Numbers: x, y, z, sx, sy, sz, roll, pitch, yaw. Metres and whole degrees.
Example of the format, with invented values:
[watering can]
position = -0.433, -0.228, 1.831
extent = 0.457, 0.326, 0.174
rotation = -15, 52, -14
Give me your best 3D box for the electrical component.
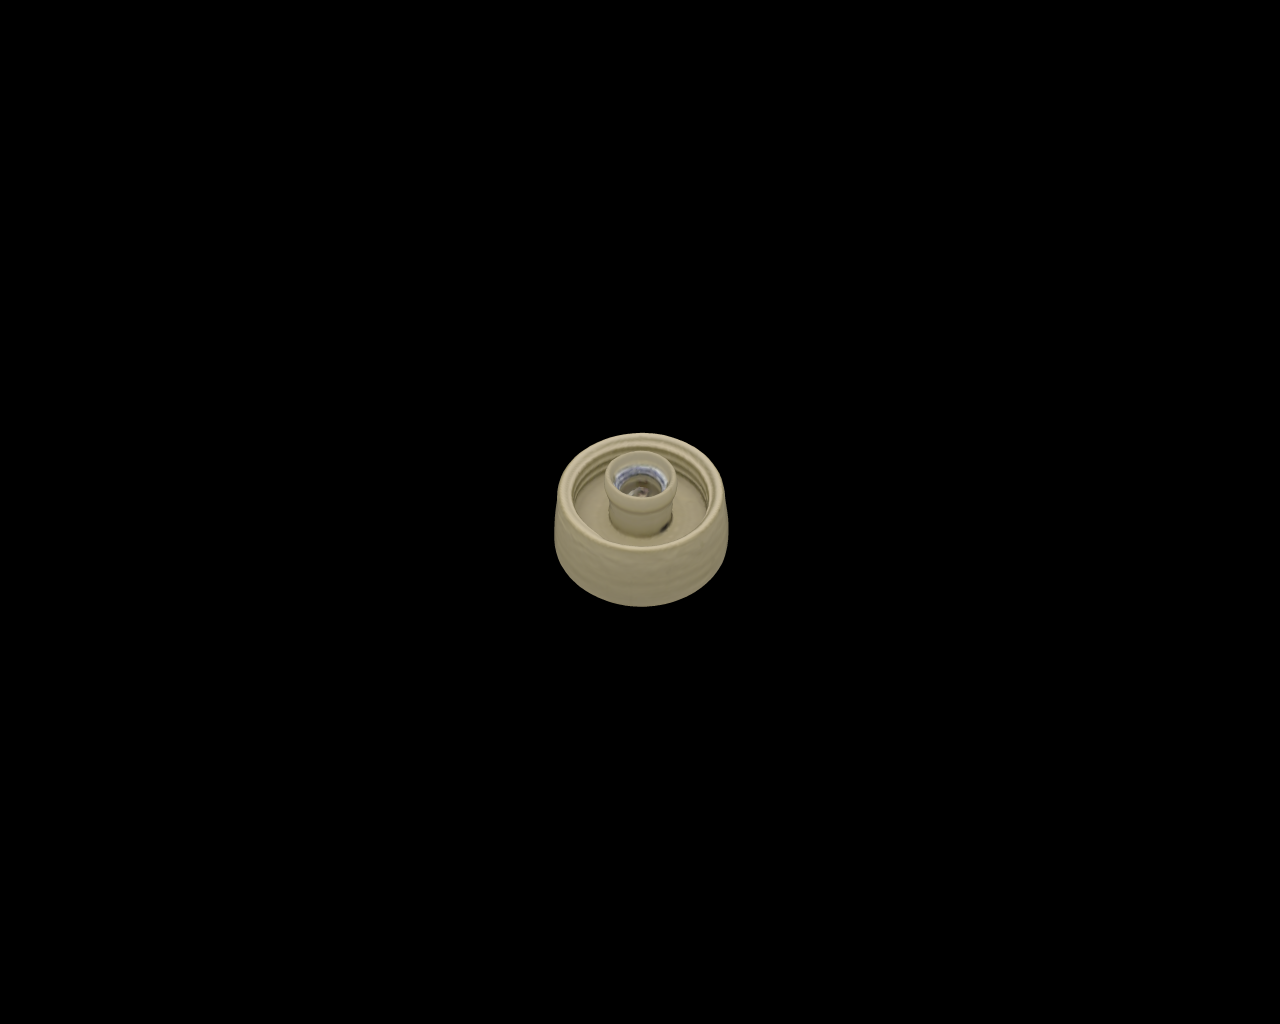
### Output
[electrical component]
position = 0.001, -0.003, 0.650
extent = 0.108, 0.108, 0.060
rotation = 0, -42, 0
